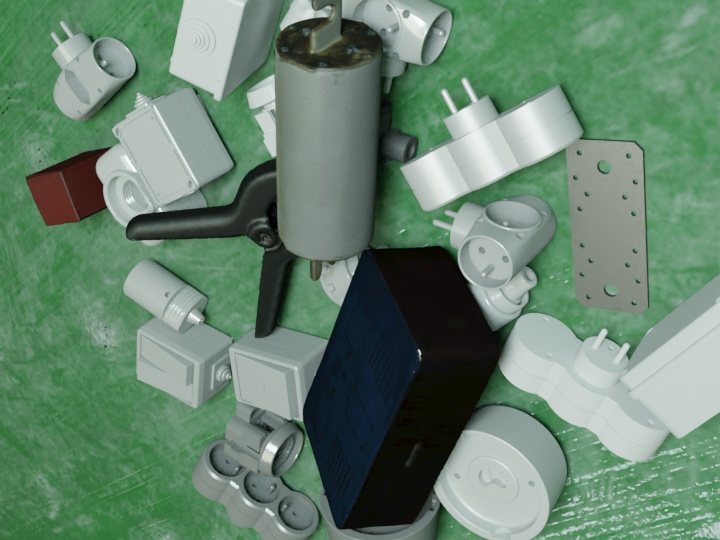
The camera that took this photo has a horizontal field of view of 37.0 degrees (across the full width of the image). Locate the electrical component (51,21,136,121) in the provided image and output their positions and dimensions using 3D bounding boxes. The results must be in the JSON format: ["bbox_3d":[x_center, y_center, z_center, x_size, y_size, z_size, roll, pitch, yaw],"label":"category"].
[{"bbox_3d":[-0.251,-0.187,0.972,0.077,0.043,0.079,-31,96,43],"label":"electrical component"}]

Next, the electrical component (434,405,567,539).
[{"bbox_3d":[0.119,0.163,0.891,0.108,0.060,0.108,18,124,28],"label":"electrical component"}]

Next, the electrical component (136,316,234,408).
[{"bbox_3d":[-0.171,0.090,1.060,0.096,0.061,0.061,25,127,23],"label":"electrical component"}]

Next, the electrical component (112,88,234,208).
[{"bbox_3d":[-0.163,-0.114,0.938,0.062,0.061,0.096,-20,102,41],"label":"electrical component"}]

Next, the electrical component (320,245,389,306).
[{"bbox_3d":[0.000,0.000,0.897,0.062,0.048,0.048,-31,95,33],"label":"electrical component"}]

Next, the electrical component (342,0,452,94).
[{"bbox_3d":[0.019,-0.168,0.786,0.077,0.044,0.079,29,129,20],"label":"electrical component"}]

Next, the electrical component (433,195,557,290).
[{"bbox_3d":[0.093,-0.027,0.790,0.079,0.077,0.044,22,126,25],"label":"electrical component"}]

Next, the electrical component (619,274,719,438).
[{"bbox_3d":[0.239,0.051,0.728,0.057,0.078,0.113,44,132,4],"label":"electrical component"}]

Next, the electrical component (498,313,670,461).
[{"bbox_3d":[0.176,0.075,0.804,0.138,0.052,0.073,34,130,16],"label":"electrical component"}]

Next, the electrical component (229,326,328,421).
[{"bbox_3d":[-0.079,0.093,0.995,0.096,0.061,0.061,13,122,30],"label":"electrical component"}]

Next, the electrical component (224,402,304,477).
[{"bbox_3d":[-0.093,0.166,1.050,0.057,0.058,0.078,27,128,25],"label":"electrical component"}]

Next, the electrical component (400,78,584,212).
[{"bbox_3d":[0.084,-0.100,0.768,0.138,0.052,0.073,-24,99,38],"label":"electrical component"}]

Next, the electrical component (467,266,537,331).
[{"bbox_3d":[0.109,0.019,0.828,0.043,0.043,0.062,52,132,0],"label":"electrical component"}]

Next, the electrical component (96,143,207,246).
[{"bbox_3d":[-0.194,-0.074,0.985,0.054,0.059,0.095,-27,97,42],"label":"electrical component"}]

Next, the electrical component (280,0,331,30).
[{"bbox_3d":[-0.047,-0.180,0.828,0.035,0.035,0.061,42,120,9],"label":"electrical component"}]

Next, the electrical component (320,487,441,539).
[{"bbox_3d":[0.020,0.224,0.970,0.108,0.108,0.060,16,129,29],"label":"electrical component"}]

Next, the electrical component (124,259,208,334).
[{"bbox_3d":[-0.185,0.028,1.047,0.081,0.043,0.043,33,130,17],"label":"electrical component"}]

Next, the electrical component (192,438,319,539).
[{"bbox_3d":[-0.113,0.240,1.103,0.138,0.052,0.073,37,132,5],"label":"electrical component"}]

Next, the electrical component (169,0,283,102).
[{"bbox_3d":[-0.100,-0.191,0.825,0.048,0.099,0.099,26,129,6],"label":"electrical component"}]

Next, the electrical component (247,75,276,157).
[{"bbox_3d":[-0.060,-0.128,0.866,0.066,0.048,0.055,-14,114,40],"label":"electrical component"}]
